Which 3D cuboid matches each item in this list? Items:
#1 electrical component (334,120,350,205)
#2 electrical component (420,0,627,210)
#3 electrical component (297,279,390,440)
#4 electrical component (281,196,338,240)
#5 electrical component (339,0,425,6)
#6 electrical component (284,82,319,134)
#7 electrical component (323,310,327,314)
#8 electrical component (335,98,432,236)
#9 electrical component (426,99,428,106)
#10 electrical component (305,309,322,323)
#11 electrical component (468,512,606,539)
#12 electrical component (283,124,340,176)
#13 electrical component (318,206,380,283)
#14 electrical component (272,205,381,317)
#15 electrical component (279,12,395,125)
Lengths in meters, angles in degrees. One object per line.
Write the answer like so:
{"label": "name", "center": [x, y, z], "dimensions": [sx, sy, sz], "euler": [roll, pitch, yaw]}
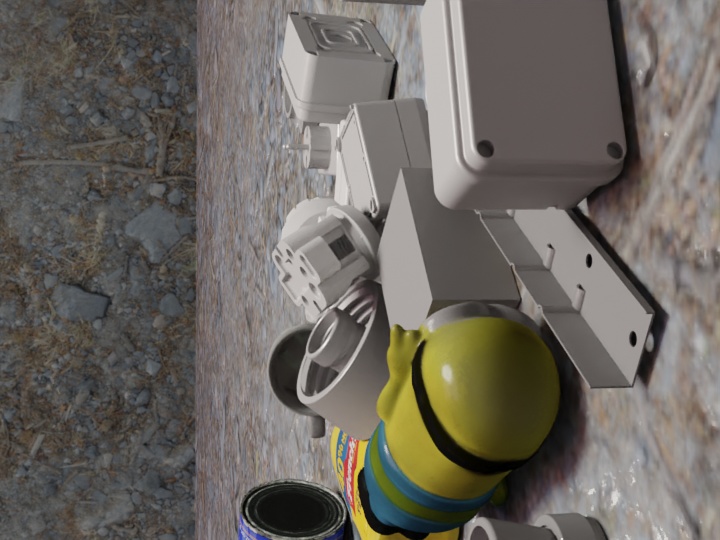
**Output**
{"label": "electrical component", "center": [0.005, -0.085, 0.852], "dimensions": [0.077, 0.047, 0.065], "euler": [-135, 48, -70]}
{"label": "electrical component", "center": [0.074, -0.089, 0.498], "dimensions": [0.057, 0.078, 0.113], "euler": [124, 144, -71]}
{"label": "electrical component", "center": [-0.002, 0.058, 0.755], "dimensions": [0.108, 0.060, 0.108], "euler": [-49, 21, 26]}
{"label": "electrical component", "center": [-0.030, -0.025, 0.932], "dimensions": [0.051, 0.080, 0.080], "euler": [-124, 36, -76]}
{"label": "electrical component", "center": [0.023, -0.210, 0.715], "dimensions": [0.044, 0.077, 0.079], "euler": [105, 160, -48]}
{"label": "electrical component", "center": [-0.041, -0.172, 1.031], "dimensions": [0.089, 0.056, 0.050], "euler": [-107, 21, -51]}
{"label": "electrical component", "center": [-0.003, 0.048, 0.892], "dimensions": [0.055, 0.048, 0.066], "euler": [-140, 51, -63]}
{"label": "electrical component", "center": [0.026, -0.065, 0.753], "dimensions": [0.061, 0.061, 0.096], "euler": [123, 137, -67]}
{"label": "electrical component", "center": [0.069, -0.113, 0.578], "dimensions": [0.080, 0.051, 0.080], "euler": [180, 90, -77]}
{"label": "electrical component", "center": [-0.035, 0.021, 1.048], "dimensions": [0.035, 0.035, 0.061], "euler": [-154, 67, -75]}
{"label": "electrical component", "center": [0.083, 0.137, 0.503], "dimensions": [0.045, 0.055, 0.045], "euler": [180, 90, -77]}
{"label": "electrical component", "center": [-0.028, -0.106, 0.931], "dimensions": [0.083, 0.076, 0.047], "euler": [-156, 67, -75]}
{"label": "electrical component", "center": [0.000, 0.000, 0.842], "dimensions": [0.096, 0.061, 0.061], "euler": [-106, 21, -50]}
{"label": "electrical component", "center": [-0.019, -0.008, 0.733], "dimensions": [0.058, 0.057, 0.078], "euler": [55, 159, 4]}
{"label": "electrical component", "center": [-0.021, -0.168, 0.900], "dimensions": [0.113, 0.078, 0.057], "euler": [-111, 28, -56]}
